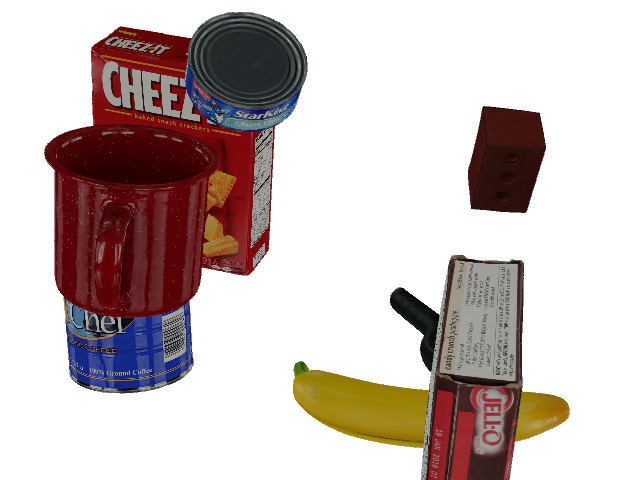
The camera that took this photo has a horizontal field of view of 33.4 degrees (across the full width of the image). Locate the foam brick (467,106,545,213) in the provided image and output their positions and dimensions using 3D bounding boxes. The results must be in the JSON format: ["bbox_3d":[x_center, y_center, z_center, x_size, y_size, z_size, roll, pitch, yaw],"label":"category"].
[{"bbox_3d":[0.163,-0.071,0.943,0.053,0.078,0.051,5,44,-1],"label":"foam brick"}]

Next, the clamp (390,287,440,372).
[{"bbox_3d":[0.146,0.095,1.073,0.120,0.039,0.171,-8,32,-8],"label":"clamp"}]

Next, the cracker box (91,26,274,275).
[{"bbox_3d":[-0.132,-0.082,1.025,0.164,0.214,0.072,12,32,13],"label":"cracker box"}]

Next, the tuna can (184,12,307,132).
[{"bbox_3d":[-0.054,-0.120,0.767,0.086,0.086,0.034,0,-29,-13],"label":"tuna can"}]

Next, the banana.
[{"bbox_3d":[0.060,0.108,0.703,0.198,0.037,0.069,7,32,22],"label":"banana"}]

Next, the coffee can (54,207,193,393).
[{"bbox_3d":[-0.156,0.037,0.858,0.103,0.140,0.103,0,18,0],"label":"coffee can"}]

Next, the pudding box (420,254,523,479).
[{"bbox_3d":[0.067,0.070,0.471,0.039,0.090,0.113,7,26,6],"label":"pudding box"}]

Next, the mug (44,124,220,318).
[{"bbox_3d":[-0.104,-0.005,0.576,0.093,0.081,0.117,5,25,-5],"label":"mug"}]
